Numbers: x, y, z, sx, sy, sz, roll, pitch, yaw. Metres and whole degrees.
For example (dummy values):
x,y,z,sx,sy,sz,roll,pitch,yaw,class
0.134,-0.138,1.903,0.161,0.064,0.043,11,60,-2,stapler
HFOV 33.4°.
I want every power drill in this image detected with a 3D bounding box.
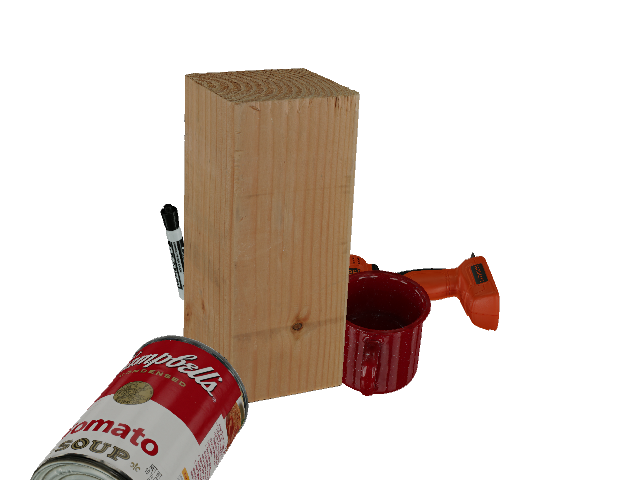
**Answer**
x,y,z,sx,sy,sz,roll,pitch,yaw,class
0.105,0.069,1.219,0.187,0.057,0.184,-1,28,-1,power drill

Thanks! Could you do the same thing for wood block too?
x,y,z,sx,sy,sz,roll,pitch,yaw,class
-0.037,-0.005,0.723,0.090,0.206,0.090,-7,22,-25,wood block

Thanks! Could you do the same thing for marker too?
x,y,z,sx,sy,sz,roll,pitch,yaw,class
-0.161,0.013,1.205,0.020,0.121,0.020,-6,31,3,marker

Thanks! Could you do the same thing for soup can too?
x,y,z,sx,sy,sz,roll,pitch,yaw,class
-0.086,0.101,0.513,0.069,0.068,0.102,0,27,22,soup can

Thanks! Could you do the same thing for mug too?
x,y,z,sx,sy,sz,roll,pitch,yaw,class
0.051,0.094,0.976,0.093,0.081,0.117,5,35,4,mug
